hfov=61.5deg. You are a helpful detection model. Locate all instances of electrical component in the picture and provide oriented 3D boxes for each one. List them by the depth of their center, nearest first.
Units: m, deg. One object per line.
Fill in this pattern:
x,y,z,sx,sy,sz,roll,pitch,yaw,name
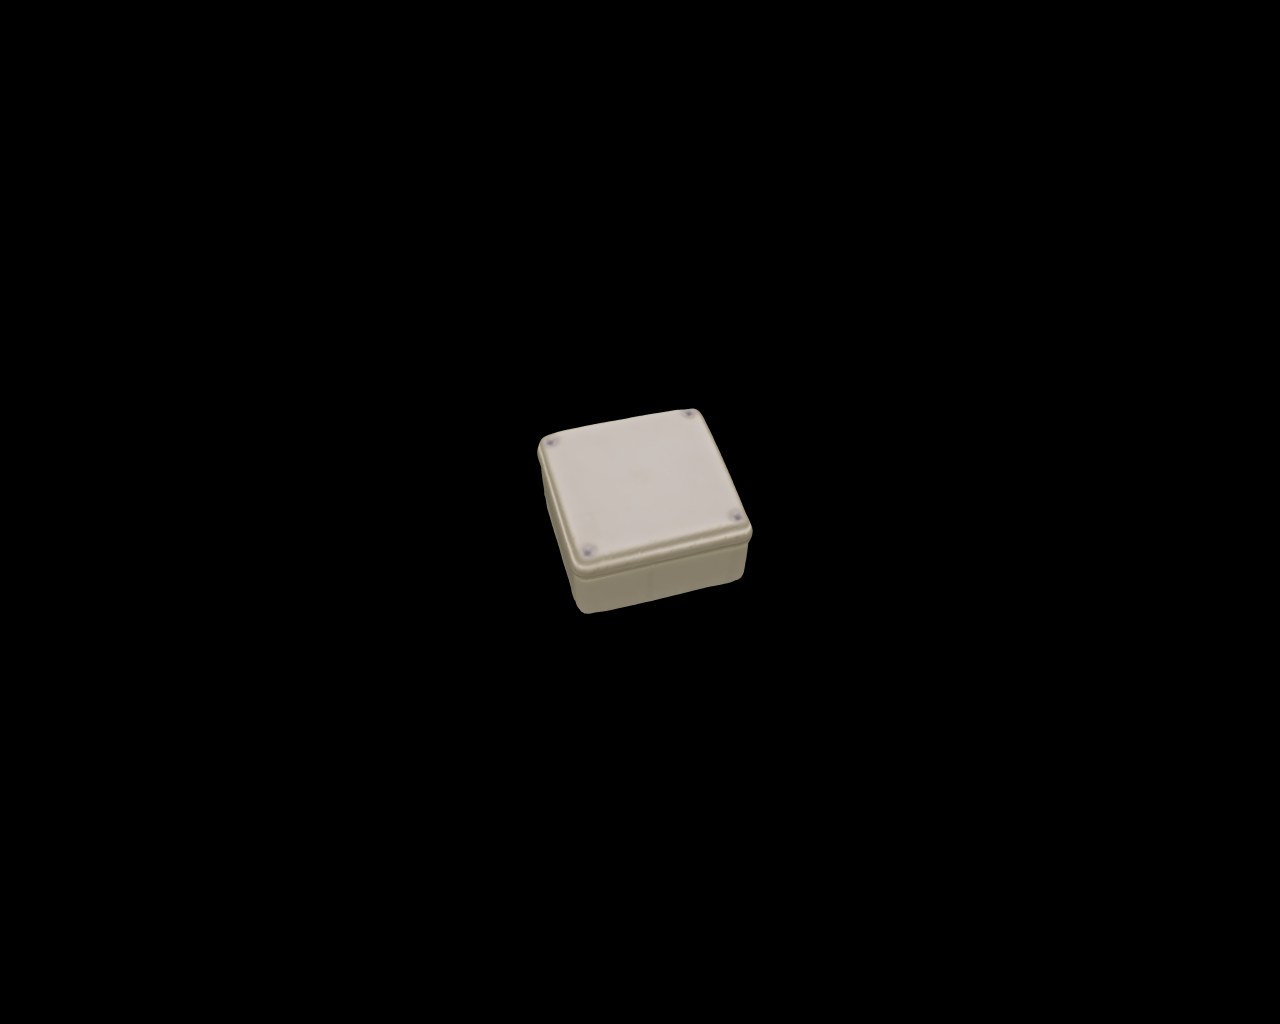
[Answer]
0.001,-0.003,0.650,0.109,0.109,0.056,-12,-39,-10,electrical component
